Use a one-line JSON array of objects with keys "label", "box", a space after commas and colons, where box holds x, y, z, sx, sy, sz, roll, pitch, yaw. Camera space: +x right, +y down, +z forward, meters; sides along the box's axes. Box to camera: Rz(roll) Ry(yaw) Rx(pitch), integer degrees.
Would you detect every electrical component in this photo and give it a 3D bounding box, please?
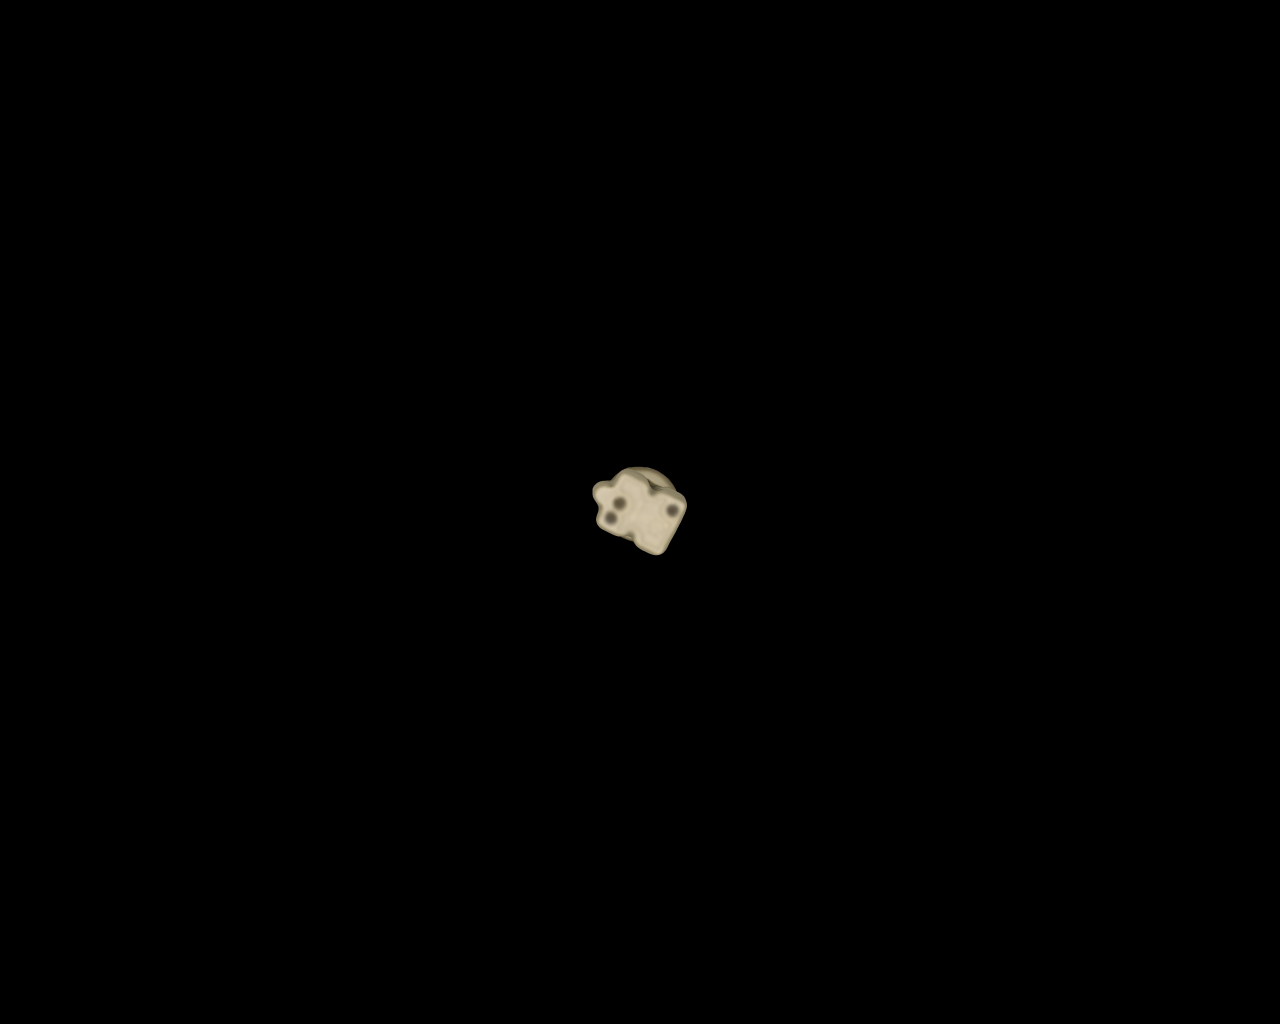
[{"label": "electrical component", "box": [0.001, -0.003, 0.650, 0.066, 0.048, 0.055, 28, 7, -4]}]
